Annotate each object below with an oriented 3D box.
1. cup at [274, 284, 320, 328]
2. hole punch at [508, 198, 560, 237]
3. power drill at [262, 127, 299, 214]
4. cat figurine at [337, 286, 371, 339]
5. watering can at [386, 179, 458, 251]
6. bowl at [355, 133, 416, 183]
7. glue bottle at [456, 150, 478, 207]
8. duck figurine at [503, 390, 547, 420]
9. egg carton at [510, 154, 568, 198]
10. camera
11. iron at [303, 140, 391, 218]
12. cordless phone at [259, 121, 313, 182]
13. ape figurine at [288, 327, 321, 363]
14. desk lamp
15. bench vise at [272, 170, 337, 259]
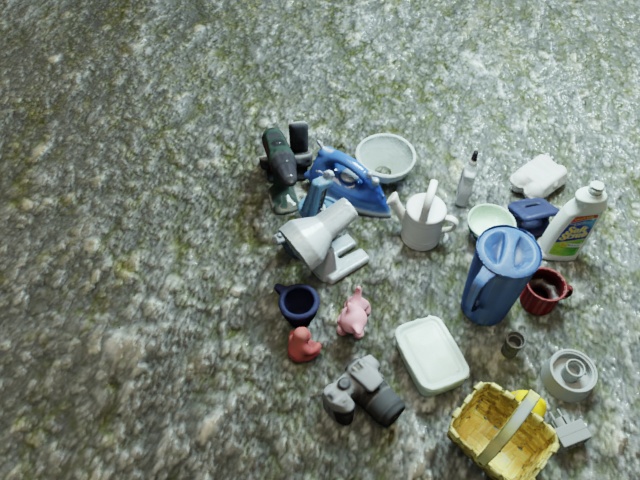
[{"bbox_3d":[-0.057,0.153,1.299,0.117,0.095,0.092,33,60,22],"label":"cup"},{"bbox_3d":[0.541,-0.069,1.469,0.109,0.091,0.101,-12,55,-9],"label":"hole punch"},{"bbox_3d":[-0.096,-0.167,1.463,0.076,0.208,0.229,-14,55,-10],"label":"power drill"},{"bbox_3d":[0.076,0.163,1.278,0.067,0.118,0.128,11,54,8],"label":"cat figurine"},{"bbox_3d":[0.250,-0.068,1.402,0.173,0.194,0.101,0,54,0],"label":"watering can"},{"bbox_3d":[0.178,-0.213,1.582,0.167,0.075,0.167,0,54,0],"label":"bowl"},{"bbox_3d":[0.387,-0.168,1.489,0.037,0.173,0.078,11,54,8],"label":"glue bottle"},{"bbox_3d":[0.417,0.337,1.173,0.104,0.086,0.077,-4,54,-3],"label":"duck figurine"},{"bbox_3d":[0.594,-0.166,1.554,0.150,0.069,0.107,-33,60,-22],"label":"egg carton"},{"bbox_3d":[0.096,0.322,1.172,0.143,0.101,0.136,-37,62,-24],"label":"camera"},{"bbox_3d":[0.084,-0.164,1.504,0.257,0.141,0.119,30,59,20],"label":"iron"},{"bbox_3d":[-0.093,-0.250,1.539,0.147,0.185,0.094,-9,54,-7],"label":"cordless phone"},{"bbox_3d":[-0.039,0.222,1.250,0.076,0.092,0.077,-33,60,-22],"label":"ape figurine"},{"bbox_3d":[0.012,0.005,1.335,0.203,0.214,0.117,-30,59,-20],"label":"desk lamp"},{"bbox_3d":[-0.015,-0.057,1.376,0.121,0.220,0.208,29,59,19],"label":"bench vise"}]
